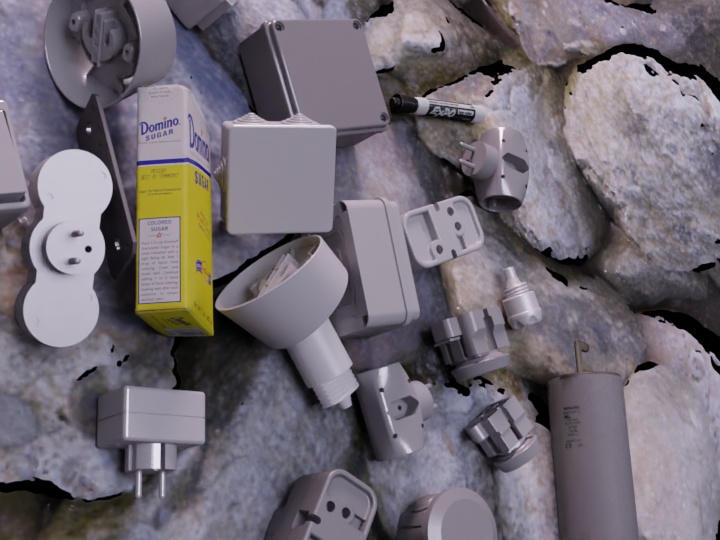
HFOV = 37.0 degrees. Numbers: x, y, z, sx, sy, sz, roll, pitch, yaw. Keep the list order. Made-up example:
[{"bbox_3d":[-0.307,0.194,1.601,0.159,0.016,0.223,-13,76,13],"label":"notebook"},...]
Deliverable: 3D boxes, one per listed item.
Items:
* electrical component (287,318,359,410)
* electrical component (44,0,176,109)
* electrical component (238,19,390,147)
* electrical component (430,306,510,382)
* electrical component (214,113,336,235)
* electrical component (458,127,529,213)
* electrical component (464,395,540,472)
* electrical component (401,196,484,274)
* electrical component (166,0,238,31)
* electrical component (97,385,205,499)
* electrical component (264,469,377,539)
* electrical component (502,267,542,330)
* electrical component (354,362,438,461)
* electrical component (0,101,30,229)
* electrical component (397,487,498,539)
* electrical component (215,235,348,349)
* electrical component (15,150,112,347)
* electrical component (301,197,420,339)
[{"bbox_3d":[-0.030,0.080,0.901,0.043,0.043,0.081,-33,97,-40],"label":"electrical component"},{"bbox_3d":[-0.191,-0.178,0.823,0.064,0.099,0.099,-33,97,-47],"label":"electrical component"},{"bbox_3d":[-0.040,-0.165,0.964,0.109,0.056,0.108,-12,84,-40],"label":"electrical component"},{"bbox_3d":[0.107,0.070,1.006,0.078,0.058,0.057,-10,79,-41],"label":"electrical component"},{"bbox_3d":[-0.069,-0.078,0.883,0.100,0.048,0.099,-2,105,-18],"label":"electrical component"},{"bbox_3d":[0.130,-0.107,1.091,0.079,0.043,0.077,18,65,-33],"label":"electrical component"},{"bbox_3d":[0.137,0.156,1.010,0.066,0.048,0.055,-34,91,-40],"label":"electrical component"},{"bbox_3d":[0.060,-0.029,0.998,0.095,0.059,0.053,-19,88,-41],"label":"electrical component"},{"bbox_3d":[-0.121,-0.258,0.926,0.061,0.062,0.096,51,51,-14],"label":"electrical component"},{"bbox_3d":[-0.152,0.128,0.784,0.066,0.047,0.076,10,69,-36],"label":"electrical component"},{"bbox_3d":[-0.035,0.209,0.845,0.054,0.059,0.095,38,55,-23],"label":"electrical component"},{"bbox_3d":[0.158,0.027,1.076,0.035,0.035,0.061,-14,82,-41],"label":"electrical component"},{"bbox_3d":[0.037,0.119,0.942,0.079,0.043,0.077,-13,84,-41],"label":"electrical component"},{"bbox_3d":[-0.274,-0.078,0.745,0.062,0.061,0.096,-10,82,-40],"label":"electrical component"},{"bbox_3d":[0.076,0.231,0.932,0.080,0.051,0.080,13,68,-35],"label":"electrical component"},{"bbox_3d":[-0.061,0.014,0.864,0.064,0.099,0.099,46,52,-26],"label":"electrical component"},{"bbox_3d":[-0.204,-0.015,0.749,0.052,0.074,0.138,7,87,-26],"label":"electrical component"},{"bbox_3d":[0.000,0.000,0.929,0.057,0.078,0.113,-4,78,-37],"label":"electrical component"}]
